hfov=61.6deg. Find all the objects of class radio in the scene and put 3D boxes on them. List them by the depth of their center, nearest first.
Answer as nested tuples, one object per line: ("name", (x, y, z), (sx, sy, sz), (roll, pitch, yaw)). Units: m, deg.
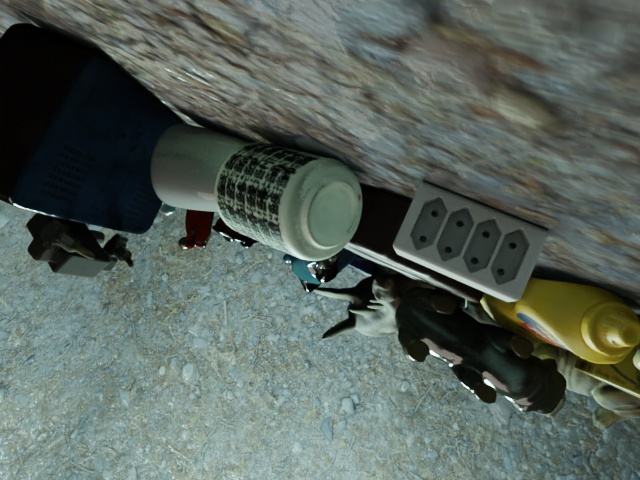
("radio", (-0.206, -0.084, 0.485), (0.073, 0.131, 0.229), (25, 178, 7))

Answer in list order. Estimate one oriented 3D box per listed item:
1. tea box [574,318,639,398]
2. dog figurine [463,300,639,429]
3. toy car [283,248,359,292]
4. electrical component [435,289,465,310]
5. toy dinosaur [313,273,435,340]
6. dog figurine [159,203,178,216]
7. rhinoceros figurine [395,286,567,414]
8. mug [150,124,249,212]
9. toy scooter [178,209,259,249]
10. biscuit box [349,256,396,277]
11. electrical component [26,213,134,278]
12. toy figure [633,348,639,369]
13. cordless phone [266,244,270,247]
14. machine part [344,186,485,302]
("tea box", (0.343, 0.131, 0.497), (0.169, 0.068, 0.098), (24, 178, -14))
("dog figurine", (0.276, 0.112, 0.603), (0.172, 0.121, 0.190), (-23, 124, 40))
("toy car", (-0.001, -0.002, 0.692), (0.103, 0.109, 0.161), (49, 170, 3))
("electrical component", (0.248, 0.096, 0.853), (0.115, 0.058, 0.134), (23, 179, -20))
("toy dinosaur", (0.099, 0.095, 0.794), (0.199, 0.105, 0.471), (-6, 167, 12))
("dog figurine", (-0.283, -0.124, 0.804), (0.192, 0.108, 0.219), (27, 174, 8))
("rhinoceros figurine", (0.162, 0.118, 0.548), (0.190, 0.073, 0.112), (29, 176, 0))
("mug", (-0.088, -0.058, 0.518), (0.107, 0.081, 0.109), (13, 169, 24))
("toy scooter", (-0.133, -0.038, 0.760), (0.075, 0.135, 0.183), (21, 177, 43))
("biscuit box", (0.096, 0.032, 0.895), (0.059, 0.062, 0.202), (22, 178, 23))
("electrical component", (-0.223, 0.003, 0.501), (0.078, 0.045, 0.102), (53, -171, 25))
("toy figure", (0.252, 0.078, 0.357), (0.058, 0.064, 0.154), (64, -170, 23))
("cordless phone", (-0.006, -0.001, 0.996), (0.184, 0.088, 0.146), (20, 178, -8))
("machine part", (0.076, 0.003, 0.502), (0.179, 0.056, 0.179), (23, 178, 1))
